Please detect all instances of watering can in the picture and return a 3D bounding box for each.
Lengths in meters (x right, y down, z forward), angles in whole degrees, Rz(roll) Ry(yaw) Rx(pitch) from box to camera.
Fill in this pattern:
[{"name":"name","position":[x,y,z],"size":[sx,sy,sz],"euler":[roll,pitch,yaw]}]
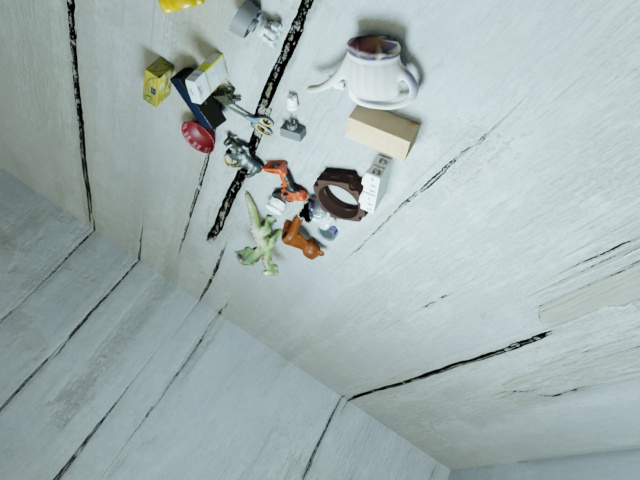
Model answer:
[{"name":"watering can","position":[0.113,-0.479,1.478],"size":[0.348,0.106,0.219],"euler":[14,141,18]}]

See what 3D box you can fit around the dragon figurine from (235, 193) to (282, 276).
[{"name":"dragon figurine","position":[-0.291,0.007,2.340],"size":[0.122,0.247,0.403],"euler":[1,137,45]}]

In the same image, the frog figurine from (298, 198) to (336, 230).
[{"name":"frog figurine","position":[0.006,-0.105,2.085],"size":[0.159,0.123,0.137],"euler":[10,171,-32]}]
